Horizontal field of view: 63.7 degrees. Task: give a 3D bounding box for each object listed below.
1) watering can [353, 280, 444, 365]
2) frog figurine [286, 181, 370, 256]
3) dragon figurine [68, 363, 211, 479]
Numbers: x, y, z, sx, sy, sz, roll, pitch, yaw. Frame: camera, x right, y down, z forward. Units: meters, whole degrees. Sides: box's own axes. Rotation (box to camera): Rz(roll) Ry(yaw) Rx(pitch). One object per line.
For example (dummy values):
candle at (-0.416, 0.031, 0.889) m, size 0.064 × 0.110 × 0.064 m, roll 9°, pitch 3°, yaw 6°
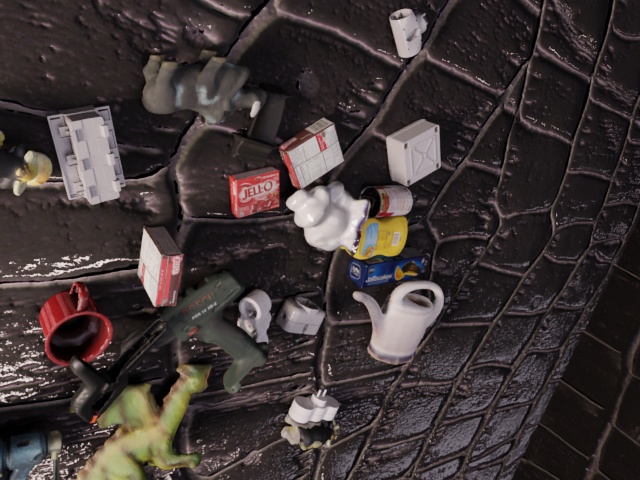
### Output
watering can at (0.178, 0.199, 1.266) m, size 0.348 × 0.105 × 0.221 m, roll 3°, pitch 112°, yaw -41°
frog figurine at (0.003, -0.050, 0.996) m, size 0.159 × 0.125 × 0.135 m, roll 15°, pitch 118°, yaw -20°
dragon figurine at (-0.366, 0.358, 0.926) m, size 0.415 × 0.122 × 0.239 m, roll -27°, pitch 110°, yaw -29°
